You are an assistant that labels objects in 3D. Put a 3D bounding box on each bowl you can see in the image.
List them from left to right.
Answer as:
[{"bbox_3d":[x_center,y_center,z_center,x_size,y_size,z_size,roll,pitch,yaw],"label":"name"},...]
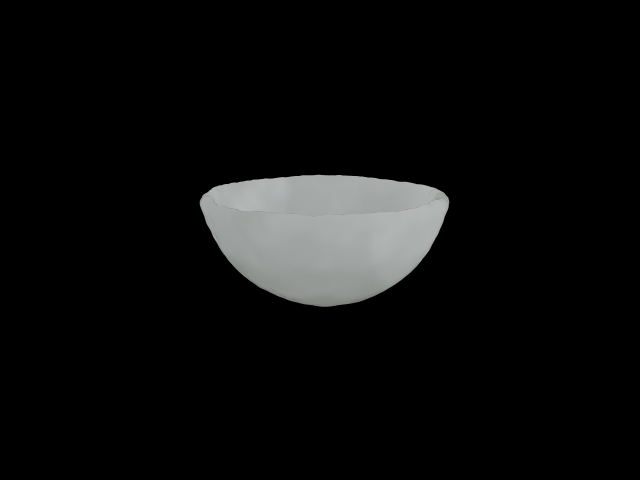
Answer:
[{"bbox_3d":[0.004,0.001,0.400,0.167,0.075,0.167,0,14,0],"label":"bowl"}]
